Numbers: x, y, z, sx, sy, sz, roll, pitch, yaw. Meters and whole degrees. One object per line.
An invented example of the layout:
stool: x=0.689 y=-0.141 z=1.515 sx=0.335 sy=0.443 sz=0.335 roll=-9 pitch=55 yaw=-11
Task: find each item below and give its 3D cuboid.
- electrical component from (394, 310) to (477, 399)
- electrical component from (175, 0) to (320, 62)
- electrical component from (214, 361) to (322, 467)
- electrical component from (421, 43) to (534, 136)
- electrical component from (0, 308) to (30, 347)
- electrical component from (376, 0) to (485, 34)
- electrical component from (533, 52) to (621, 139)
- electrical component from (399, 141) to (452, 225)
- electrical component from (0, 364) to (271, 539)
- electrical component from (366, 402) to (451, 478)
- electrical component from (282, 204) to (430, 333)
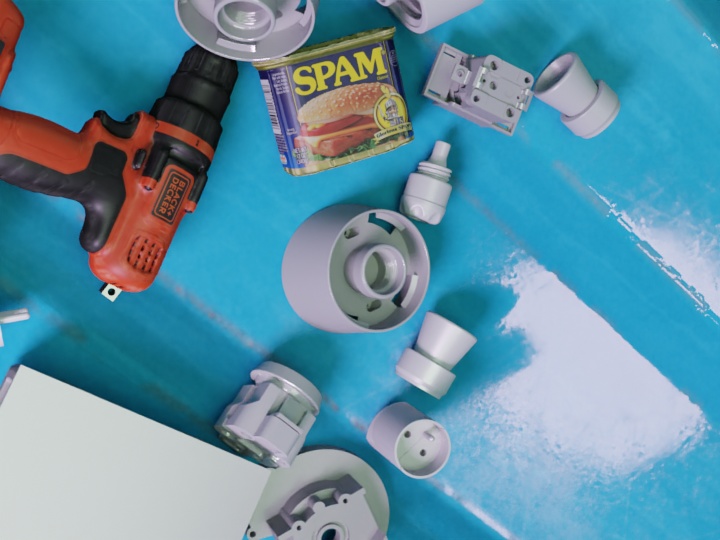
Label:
electrical component: x=0.058 y=0.065 z=0.826 sx=0.045 sy=0.045 sz=0.055 roll=32 pitch=86 yaw=-21
electrical component: x=-0.074 y=-0.185 z=0.700 sx=0.099 sy=0.099 sz=0.064 roll=16 pitch=56 yaw=-21
electrical component: x=-0.063 y=0.103 z=0.776 sx=0.058 sy=0.078 sz=0.057 roll=41 pitch=64 yaw=-19
electrical component: x=0.093 y=-0.134 z=0.802 sx=0.081 sy=0.064 sz=0.042 roll=21 pitch=91 yaw=-22
electrical component: x=-0.254 y=0.035 z=0.698 sx=0.077 sy=0.066 sz=0.047 roll=-10 pitch=101 yaw=-19
electrical component: x=0.033 y=-0.216 z=0.748 sx=0.060 sy=0.108 sz=0.108 roll=-34 pitch=107 yaw=-7
electrical component: x=0.170 y=-0.135 z=0.839 sx=0.055 sy=0.045 sz=0.045 roll=39 pitch=84 yaw=-21
electrical component: x=0.054 y=-0.067 z=0.812 sx=0.035 sy=0.035 sz=0.061 roll=19 pitch=88 yaw=-21
electrical component: x=-0.172 y=0.148 z=0.737 sx=0.186 sy=0.060 sz=0.105 roll=27 pitch=79 yaw=-20
electrical component: x=0.033 y=0.123 z=0.805 sx=0.043 sy=0.081 sz=0.043 roll=-2 pitch=97 yaw=-17
electrical component: x=0.000 y=0.000 z=0.799 sx=0.099 sy=0.064 sz=0.099 roll=-2 pitch=93 yaw=-33
